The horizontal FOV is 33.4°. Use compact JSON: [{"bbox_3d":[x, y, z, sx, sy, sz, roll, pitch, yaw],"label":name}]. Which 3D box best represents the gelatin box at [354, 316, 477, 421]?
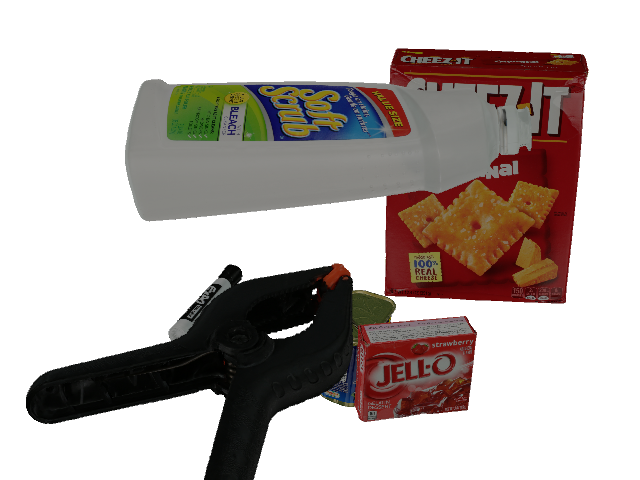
[{"bbox_3d":[0.072,0.099,0.823,0.089,0.073,0.030,-4,29,-11],"label":"gelatin box"}]

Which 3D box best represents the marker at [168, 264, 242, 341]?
[{"bbox_3d":[-0.100,0.055,0.959,0.020,0.020,0.121,0,26,23],"label":"marker"}]

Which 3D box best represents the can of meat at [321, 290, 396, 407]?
[{"bbox_3d":[0.037,0.114,1.127,0.057,0.084,0.102,15,29,17],"label":"can of meat"}]

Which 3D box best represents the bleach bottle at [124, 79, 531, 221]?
[{"bbox_3d":[0.007,-0.067,0.688,0.251,0.068,0.102,-4,40,5],"label":"bleach bottle"}]

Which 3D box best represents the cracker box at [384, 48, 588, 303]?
[{"bbox_3d":[0.140,-0.054,0.932,0.164,0.214,0.072,3,23,8],"label":"cracker box"}]

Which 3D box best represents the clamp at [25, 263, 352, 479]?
[{"bbox_3d":[-0.034,0.066,0.495,0.171,0.039,0.120,-29,51,-32],"label":"clamp"}]
